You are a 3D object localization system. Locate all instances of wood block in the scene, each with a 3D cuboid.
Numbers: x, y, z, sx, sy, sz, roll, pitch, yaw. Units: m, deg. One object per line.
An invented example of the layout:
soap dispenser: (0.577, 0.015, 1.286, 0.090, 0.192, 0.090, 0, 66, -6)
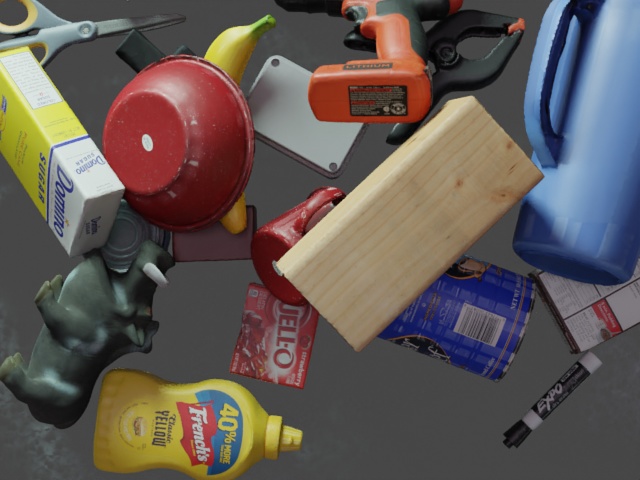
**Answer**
wood block: (0.070, -0.015, 0.881, 0.206, 0.091, 0.090, -43, 97, -1)

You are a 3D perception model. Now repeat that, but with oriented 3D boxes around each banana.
banana: (-0.086, -0.107, 0.966, 0.070, 0.037, 0.198, 15, 101, 43)

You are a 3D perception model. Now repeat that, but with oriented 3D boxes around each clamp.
clamp: (0.117, -0.161, 1.017, 0.171, 0.039, 0.120, -14, 86, 2)

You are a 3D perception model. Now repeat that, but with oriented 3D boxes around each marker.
marker: (0.220, 0.154, 1.019, 0.121, 0.020, 0.020, -45, 88, 0)

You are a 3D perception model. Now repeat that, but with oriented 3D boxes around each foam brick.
foam brick: (-0.098, -0.005, 1.012, 0.078, 0.053, 0.051, -2, 88, 2)

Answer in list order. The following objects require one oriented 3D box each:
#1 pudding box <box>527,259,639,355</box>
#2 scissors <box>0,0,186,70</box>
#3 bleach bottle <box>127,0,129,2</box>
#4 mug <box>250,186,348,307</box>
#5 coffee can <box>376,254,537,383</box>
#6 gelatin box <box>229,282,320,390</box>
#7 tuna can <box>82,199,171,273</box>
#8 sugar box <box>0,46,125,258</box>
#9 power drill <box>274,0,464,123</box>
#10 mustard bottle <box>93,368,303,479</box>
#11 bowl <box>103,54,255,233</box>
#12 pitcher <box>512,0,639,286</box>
pudding box: (0.269, 0.045, 1.012, 0.113, 0.039, 0.090, -28, 87, -2)
scissors: (-0.240, -0.218, 1.037, 0.201, 0.016, 0.096, -23, 88, 0)
bleach bottle: (-0.124, -0.341, 1.016, 0.102, 0.068, 0.251, 38, 92, 5)
mug: (-0.006, 0.001, 0.966, 0.081, 0.117, 0.093, -31, 63, -35)
coffee can: (0.114, 0.059, 0.981, 0.140, 0.103, 0.103, 21, 89, 1)
gelatin box: (-0.041, 0.091, 1.019, 0.073, 0.030, 0.089, 13, 89, 1)
tuna can: (-0.188, -0.006, 1.022, 0.086, 0.034, 0.086, 0, 89, 1)
sugar box: (-0.248, -0.080, 0.973, 0.048, 0.093, 0.176, -21, 66, -35)
power drill: (0.037, -0.187, 0.966, 0.184, 0.057, 0.187, 0, 50, 10)
mustard bottle: (-0.112, 0.178, 1.004, 0.191, 0.058, 0.096, 6, 87, 1)
bowl: (-0.139, -0.086, 0.946, 0.162, 0.055, 0.162, 2, 94, 29)
pitcher: (0.247, -0.091, 0.949, 0.149, 0.145, 0.243, 17, 82, 10)
